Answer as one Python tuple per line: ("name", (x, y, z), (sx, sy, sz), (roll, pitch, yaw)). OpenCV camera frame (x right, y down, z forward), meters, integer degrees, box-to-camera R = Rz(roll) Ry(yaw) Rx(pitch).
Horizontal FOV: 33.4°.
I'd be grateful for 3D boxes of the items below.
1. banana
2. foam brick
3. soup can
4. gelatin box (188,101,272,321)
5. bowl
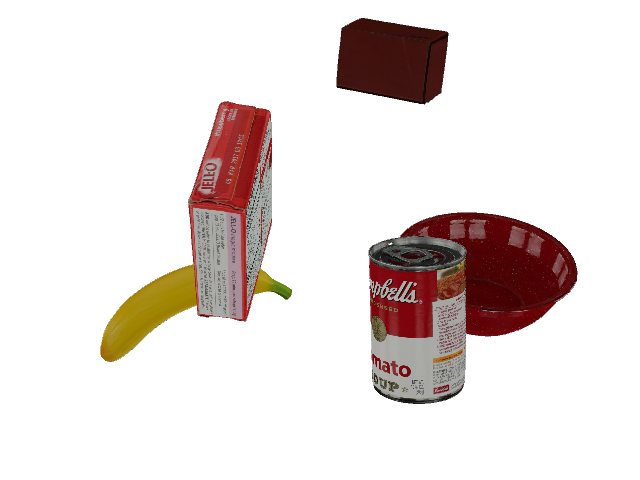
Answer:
("banana", (-0.129, 0.060, 0.982), (0.198, 0.069, 0.037), (-19, 25, 14))
("foam brick", (0.058, -0.147, 0.869), (0.078, 0.051, 0.052), (14, 24, 19))
("soup can", (0.068, 0.055, 0.753), (0.068, 0.102, 0.068), (-2, 18, 0))
("gelatin box", (-0.045, -0.014, 0.549), (0.030, 0.073, 0.089), (7, -42, 5))
("bowl", (0.145, 0.037, 0.959), (0.162, 0.055, 0.162), (2, 32, -2))
